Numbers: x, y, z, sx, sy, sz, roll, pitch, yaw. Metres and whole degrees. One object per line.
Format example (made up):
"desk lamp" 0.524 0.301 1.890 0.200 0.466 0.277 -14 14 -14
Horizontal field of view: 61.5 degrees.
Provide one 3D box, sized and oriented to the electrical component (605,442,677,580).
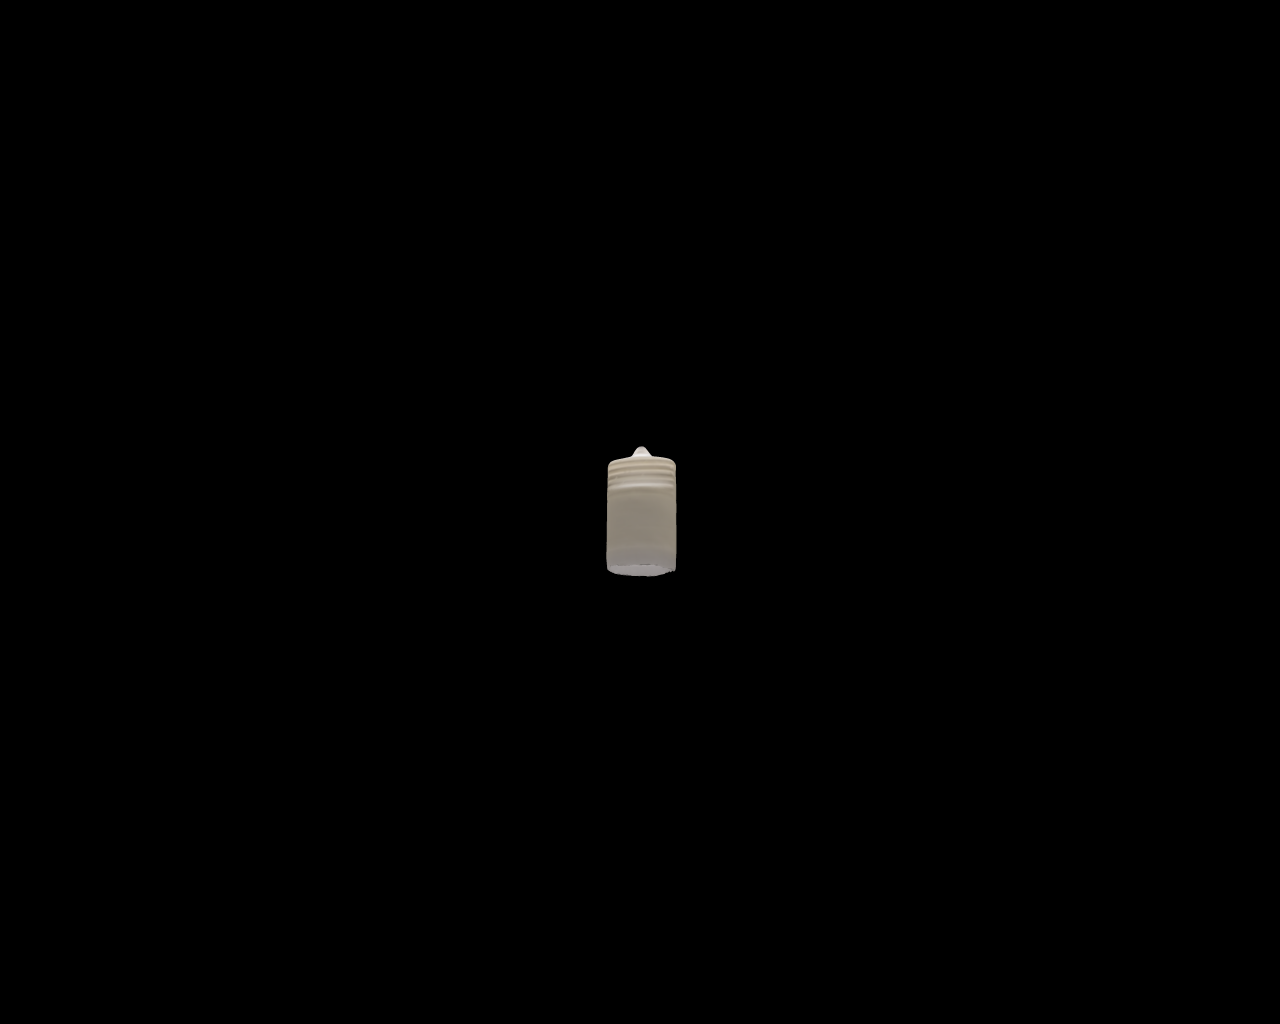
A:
"electrical component" 0.001 -0.003 0.650 0.043 0.081 0.043 0 -14 0
